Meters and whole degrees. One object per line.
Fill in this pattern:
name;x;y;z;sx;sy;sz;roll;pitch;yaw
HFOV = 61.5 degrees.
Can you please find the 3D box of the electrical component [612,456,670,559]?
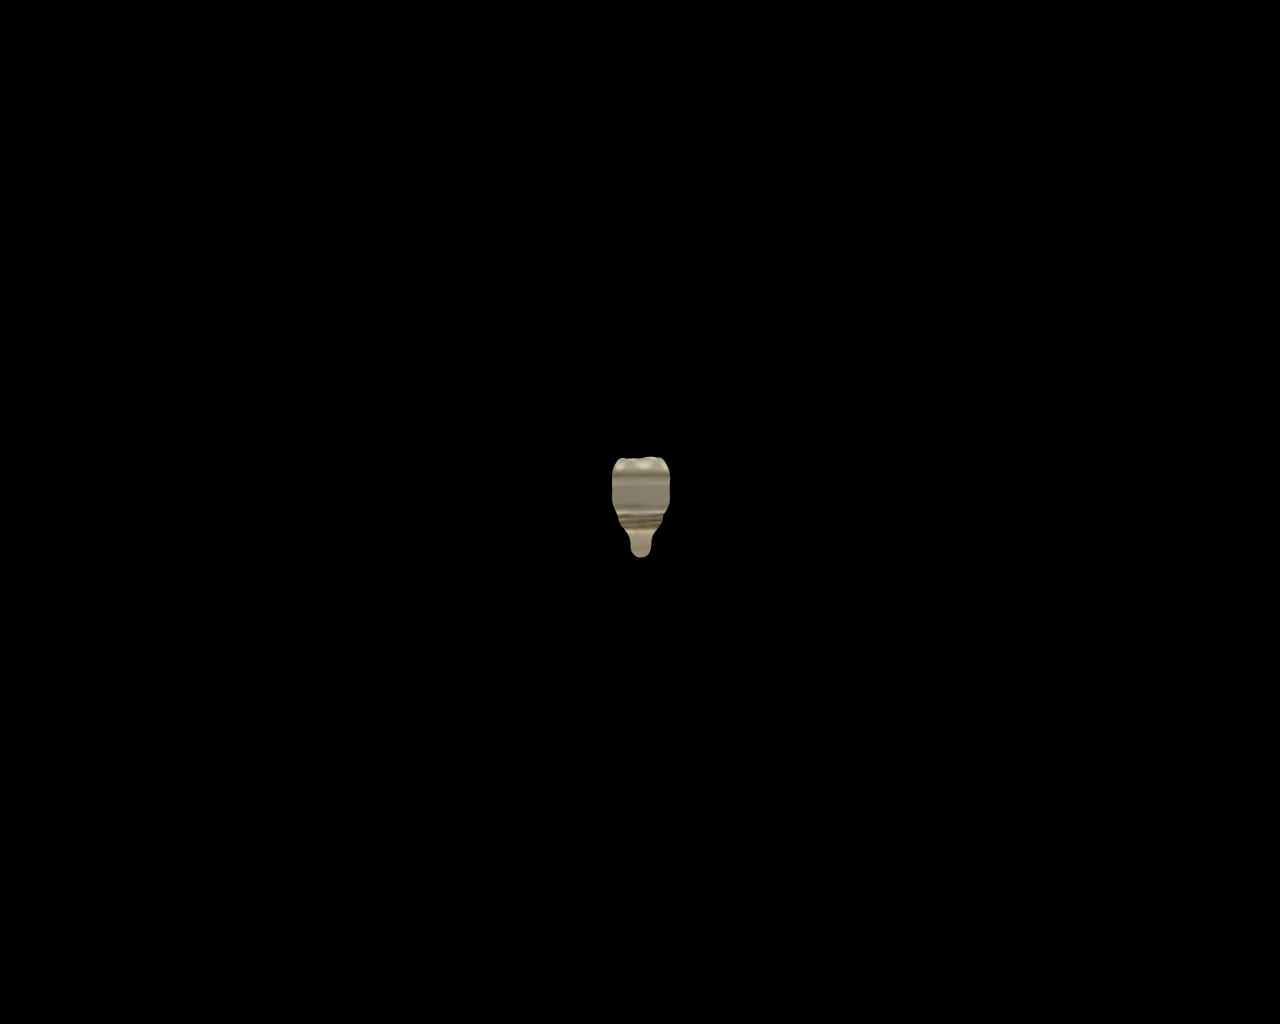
electrical component;0.001;-0.003;0.650;0.035;0.061;0.035;0;0;0
